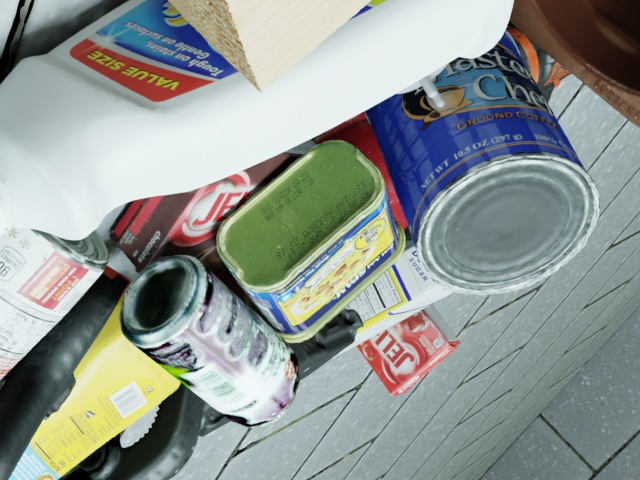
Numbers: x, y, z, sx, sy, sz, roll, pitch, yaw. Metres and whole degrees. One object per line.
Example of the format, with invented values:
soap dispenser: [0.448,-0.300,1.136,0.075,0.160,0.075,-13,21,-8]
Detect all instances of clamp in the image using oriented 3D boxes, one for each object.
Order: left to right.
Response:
clamp: [-0.152,0.080,0.542,0.120,0.039,0.171,-37,-164,38]
clamp: [-0.148,0.148,0.698,0.210,0.165,0.036,-61,143,-17]

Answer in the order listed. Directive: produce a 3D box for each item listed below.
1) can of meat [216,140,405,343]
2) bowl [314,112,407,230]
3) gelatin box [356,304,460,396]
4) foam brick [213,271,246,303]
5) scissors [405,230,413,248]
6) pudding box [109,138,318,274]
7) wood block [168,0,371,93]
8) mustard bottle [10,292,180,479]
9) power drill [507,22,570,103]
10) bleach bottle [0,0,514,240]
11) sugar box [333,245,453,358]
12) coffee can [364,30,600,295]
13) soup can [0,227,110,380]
can of meat: [-0.004,0.001,0.605,0.102,0.057,0.084,-41,157,-7]
bowl: [0.013,-0.013,0.732,0.162,0.055,0.162,-37,160,-17]
gelatin box: [0.068,0.079,0.930,0.073,0.089,0.030,-45,156,23]
foam brick: [-0.071,0.051,0.668,0.052,0.078,0.051,-33,156,-27]
scissors: [0.070,-0.008,0.905,0.096,0.016,0.202,-30,158,-26]
pudding box: [-0.053,-0.025,0.605,0.090,0.039,0.113,-52,158,23]
wood block: [0.021,-0.165,0.385,0.206,0.090,0.091,-41,160,-6]
mustard bottle: [-0.175,0.114,0.625,0.191,0.058,0.096,-37,153,-15]
power drill: [0.125,-0.086,0.792,0.184,0.057,0.188,-25,155,-29]
bleach bottle: [-0.040,-0.068,0.445,0.250,0.103,0.068,-35,154,-23]
sugar box: [0.050,0.048,0.867,0.176,0.048,0.093,-34,167,28]
coffee can: [0.088,-0.053,0.620,0.102,0.140,0.103,-7,134,-8]
soup can: [-0.151,0.024,0.473,0.102,0.068,0.068,-46,160,6]
